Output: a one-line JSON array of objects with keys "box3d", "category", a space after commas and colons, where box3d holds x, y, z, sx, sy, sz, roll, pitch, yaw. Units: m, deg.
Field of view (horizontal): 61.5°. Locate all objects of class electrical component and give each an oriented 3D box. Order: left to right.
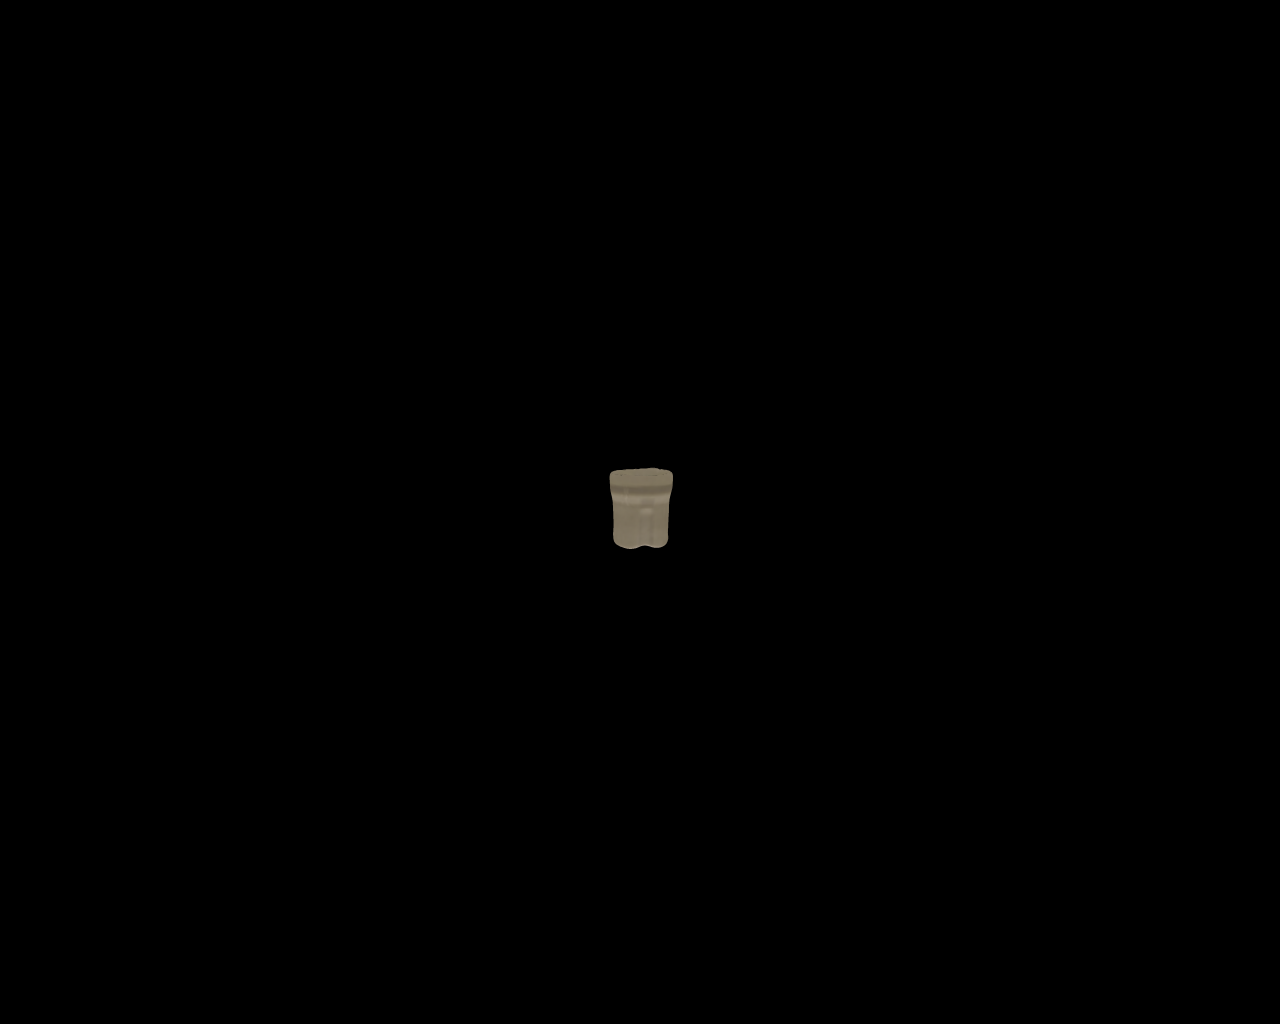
[{"box3d": [0.001, -0.003, 0.650, 0.040, 0.046, 0.040, 0, 7, 0], "category": "electrical component"}]
